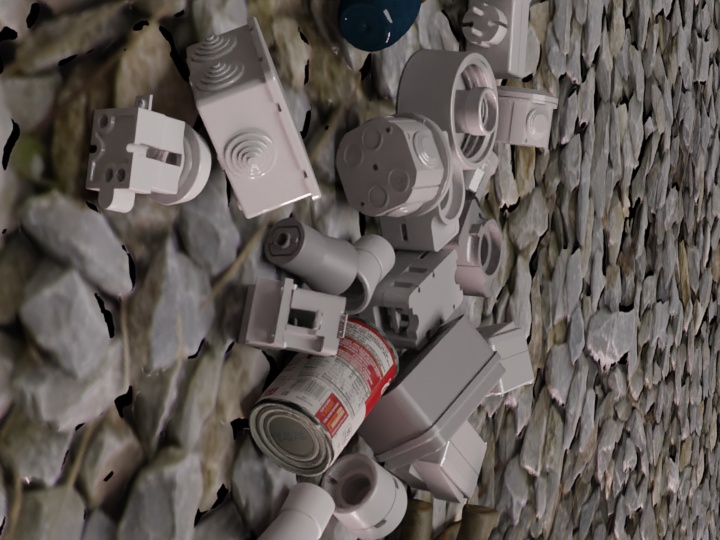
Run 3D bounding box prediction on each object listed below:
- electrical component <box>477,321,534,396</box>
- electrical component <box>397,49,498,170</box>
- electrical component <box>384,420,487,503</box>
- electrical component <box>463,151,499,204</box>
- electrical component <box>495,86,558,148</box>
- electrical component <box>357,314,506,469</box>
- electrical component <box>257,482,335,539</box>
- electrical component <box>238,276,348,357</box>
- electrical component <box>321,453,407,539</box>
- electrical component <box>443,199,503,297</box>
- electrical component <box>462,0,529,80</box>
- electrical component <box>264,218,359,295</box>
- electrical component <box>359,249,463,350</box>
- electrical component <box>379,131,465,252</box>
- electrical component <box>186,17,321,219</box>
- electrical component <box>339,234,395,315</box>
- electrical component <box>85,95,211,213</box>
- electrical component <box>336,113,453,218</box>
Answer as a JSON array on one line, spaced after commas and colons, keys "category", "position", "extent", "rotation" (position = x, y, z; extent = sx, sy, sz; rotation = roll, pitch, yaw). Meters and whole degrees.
[{"category": "electrical component", "position": [0.111, 0.085, 0.992], "extent": [0.096, 0.062, 0.061], "rotation": [-8, 86, -60]}, {"category": "electrical component", "position": [0.084, -0.136, 0.924], "extent": [0.108, 0.060, 0.108], "rotation": [-12, 104, -59]}, {"category": "electrical component", "position": [0.065, 0.160, 0.929], "extent": [0.096, 0.062, 0.061], "rotation": [53, 49, -49]}, {"category": "electrical component", "position": [0.101, -0.087, 0.982], "extent": [0.040, 0.040, 0.046], "rotation": [49, 58, -51]}, {"category": "electrical component", "position": [0.143, -0.144, 1.008], "extent": [0.080, 0.080, 0.051], "rotation": [-4, 103, -60]}, {"category": "electrical component", "position": [0.053, 0.096, 0.843], "extent": [0.057, 0.078, 0.113], "rotation": [51, 49, -4]}, {"category": "electrical component", "position": [-0.045, 0.184, 0.764], "extent": [0.065, 0.044, 0.044], "rotation": [-58, 140, -47]}, {"category": "electrical component", "position": [-0.044, 0.033, 0.709], "extent": [0.081, 0.064, 0.042], "rotation": [153, -52, -76]}, {"category": "electrical component", "position": [0.002, 0.173, 0.830], "extent": [0.047, 0.055, 0.055], "rotation": [51, 51, -45]}, {"category": "electrical component", "position": [0.091, -0.019, 0.956], "extent": [0.089, 0.056, 0.050], "rotation": [55, 48, -48]}, {"category": "electrical component", "position": [0.118, -0.222, 0.986], "extent": [0.076, 0.047, 0.083], "rotation": [1, 93, -60]}, {"category": "electrical component", "position": [-0.036, -0.011, 0.754], "extent": [0.065, 0.044, 0.044], "rotation": [30, 68, -52]}, {"category": "electrical component", "position": [0.037, 0.021, 0.869], "extent": [0.089, 0.056, 0.050], "rotation": [-43, 129, -50]}, {"category": "electrical component", "position": [0.049, -0.065, 0.879], "extent": [0.050, 0.056, 0.089], "rotation": [-40, 127, -51]}, {"category": "electrical component", "position": [-0.066, -0.090, 0.646], "extent": [0.099, 0.048, 0.099], "rotation": [-110, 179, -54]}, {"category": "electrical component", "position": [0.000, 0.000, 0.818], "extent": [0.065, 0.044, 0.044], "rotation": [-47, 133, -53]}, {"category": "electrical component", "position": [-0.117, -0.063, 0.602], "extent": [0.055, 0.048, 0.066], "rotation": [10, 85, -52]}, {"category": "electrical component", "position": [0.026, -0.079, 0.814], "extent": [0.051, 0.080, 0.080], "rotation": [-12, 104, -54]}]
